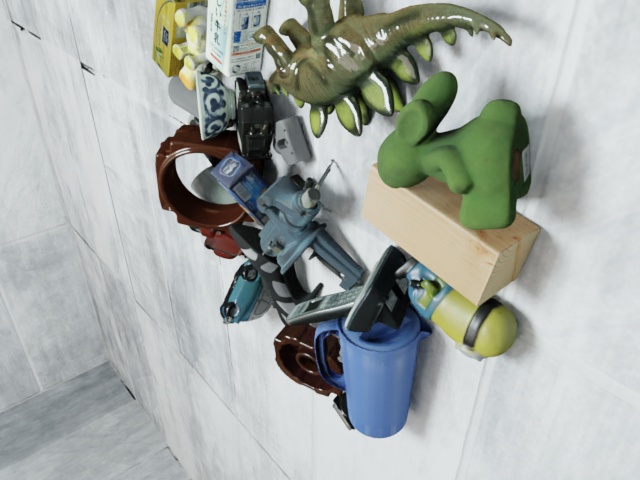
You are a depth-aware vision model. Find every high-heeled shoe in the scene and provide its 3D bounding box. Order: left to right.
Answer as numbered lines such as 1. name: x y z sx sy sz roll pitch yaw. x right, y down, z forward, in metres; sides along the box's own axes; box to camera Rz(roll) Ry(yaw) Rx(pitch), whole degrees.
1. high-heeled shoe: -0.105 0.077 1.095 0.249 0.086 0.145 37 124 -4

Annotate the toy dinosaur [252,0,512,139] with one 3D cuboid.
1. toy dinosaur: 0.040 -0.246 0.721 0.472 0.105 0.198 -1 120 60

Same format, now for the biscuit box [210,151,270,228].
1. biscuit box: -0.120 -0.080 0.991 0.063 0.059 0.202 38 172 31

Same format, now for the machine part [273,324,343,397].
1. machine part: -0.014 0.242 1.098 0.180 0.056 0.179 22 139 21

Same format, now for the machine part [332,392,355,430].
1. machine part: 0.063 0.343 1.121 0.084 0.039 0.138 55 148 30

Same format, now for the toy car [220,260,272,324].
1. toy car: -0.156 0.125 1.217 0.103 0.161 0.109 25 161 -14

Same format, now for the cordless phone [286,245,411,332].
1. cordless phone: 0.044 0.087 0.847 0.184 0.146 0.088 -15 112 31

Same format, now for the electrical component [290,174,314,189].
1. electrical component: -0.038 -0.089 0.996 0.063 0.021 0.094 50 145 23

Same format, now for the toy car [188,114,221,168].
1. toy car: -0.223 -0.198 1.159 0.202 0.056 0.073 52 139 17

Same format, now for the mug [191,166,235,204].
1. mug: -0.226 -0.099 1.210 0.107 0.081 0.109 50 164 10

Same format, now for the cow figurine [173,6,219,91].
1. cow figurine: -0.222 -0.362 1.015 0.068 0.098 0.167 49 150 12

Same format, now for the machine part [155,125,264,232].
1. machine part: -0.218 -0.118 1.073 0.201 0.087 0.201 9 127 2

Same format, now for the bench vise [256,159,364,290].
1. bench vise: -0.007 0.003 0.937 0.240 0.129 0.223 42 136 -1

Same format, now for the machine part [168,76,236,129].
1. machine part: -0.240 -0.288 1.105 0.243 0.079 0.079 36 137 39

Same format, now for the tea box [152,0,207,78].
1. tea box: -0.264 -0.408 1.042 0.068 0.098 0.169 52 143 18

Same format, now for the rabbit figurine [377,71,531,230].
1. rabbit figurine: 0.135 -0.094 0.601 0.170 0.121 0.158 6 133 33

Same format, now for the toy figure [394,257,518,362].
1. toy figure: 0.187 0.088 0.743 0.180 0.082 0.089 49 146 27

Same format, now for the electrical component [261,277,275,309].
1. electrical component: -0.101 0.087 1.163 0.045 0.078 0.102 -3 116 30

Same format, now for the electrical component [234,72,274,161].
1. electrical component: -0.118 -0.224 0.952 0.115 0.058 0.134 -111 20 -45

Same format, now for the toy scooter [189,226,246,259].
1. toy scooter: -0.204 0.003 1.209 0.135 0.075 0.183 20 168 20
